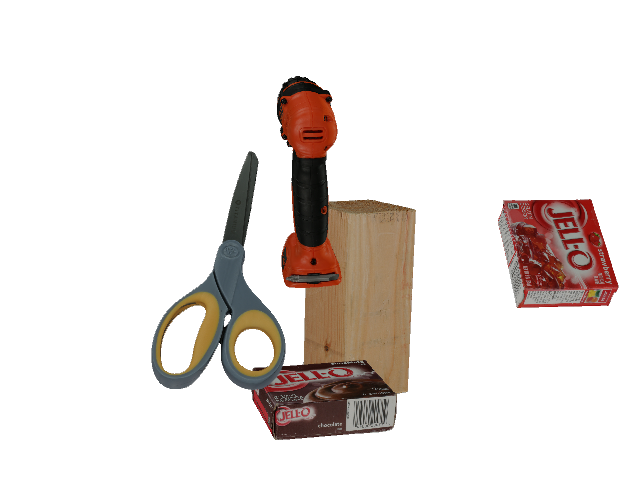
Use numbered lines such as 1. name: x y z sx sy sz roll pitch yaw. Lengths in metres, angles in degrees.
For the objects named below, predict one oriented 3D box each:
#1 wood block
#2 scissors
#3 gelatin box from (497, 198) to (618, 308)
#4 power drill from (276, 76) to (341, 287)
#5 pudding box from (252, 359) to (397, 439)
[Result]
1. wood block: 0.041 0.063 1.188 0.090 0.206 0.091 -5 12 -32
2. scissors: -0.047 0.023 0.738 0.096 0.201 0.016 21 -35 10
3. gelatin box: 0.182 0.008 0.827 0.073 0.089 0.030 -1 -38 -6
4. power drill: -0.015 -0.060 1.044 0.057 0.188 0.184 -4 20 -3
5. pudding box: 0.001 0.141 0.957 0.113 0.039 0.090 0 15 -16
